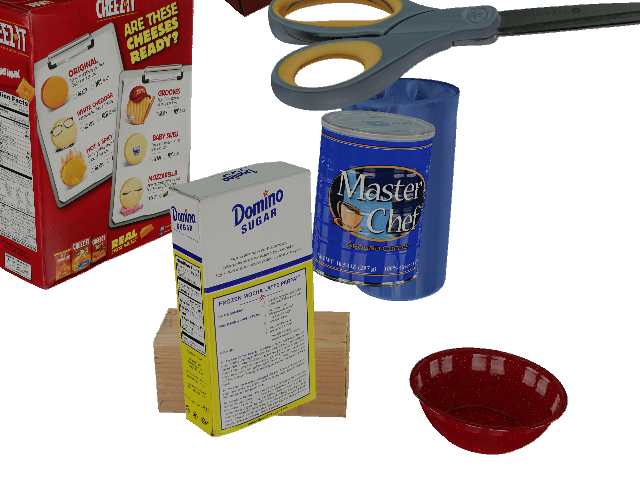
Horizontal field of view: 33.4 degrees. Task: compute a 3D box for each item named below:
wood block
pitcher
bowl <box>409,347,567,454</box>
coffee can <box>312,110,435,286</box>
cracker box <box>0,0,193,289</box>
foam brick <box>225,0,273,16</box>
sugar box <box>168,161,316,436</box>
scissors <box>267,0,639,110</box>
[{"bbox_3d":[-0.073,0.135,1.182,0.206,0.091,0.090,1,22,4],"label":"wood block"},{"bbox_3d":[0.097,-0.063,1.226,0.149,0.243,0.145,-5,22,-9],"label":"pitcher"},{"bbox_3d":[0.170,0.173,1.105,0.162,0.055,0.162,3,24,-2],"label":"bowl"},{"bbox_3d":[0.046,-0.040,0.977,0.103,0.140,0.103,5,17,-2],"label":"coffee can"},{"bbox_3d":[-0.177,-0.092,0.824,0.072,0.214,0.163,20,30,31],"label":"cracker box"},{"bbox_3d":[-0.053,-0.244,0.941,0.078,0.051,0.053,-31,47,-14],"label":"foam brick"},{"bbox_3d":[-0.051,0.039,0.737,0.093,0.176,0.048,-17,24,-36],"label":"sugar box"},{"bbox_3d":[0.063,-0.090,0.505,0.202,0.096,0.016,10,-38,20],"label":"scissors"}]
